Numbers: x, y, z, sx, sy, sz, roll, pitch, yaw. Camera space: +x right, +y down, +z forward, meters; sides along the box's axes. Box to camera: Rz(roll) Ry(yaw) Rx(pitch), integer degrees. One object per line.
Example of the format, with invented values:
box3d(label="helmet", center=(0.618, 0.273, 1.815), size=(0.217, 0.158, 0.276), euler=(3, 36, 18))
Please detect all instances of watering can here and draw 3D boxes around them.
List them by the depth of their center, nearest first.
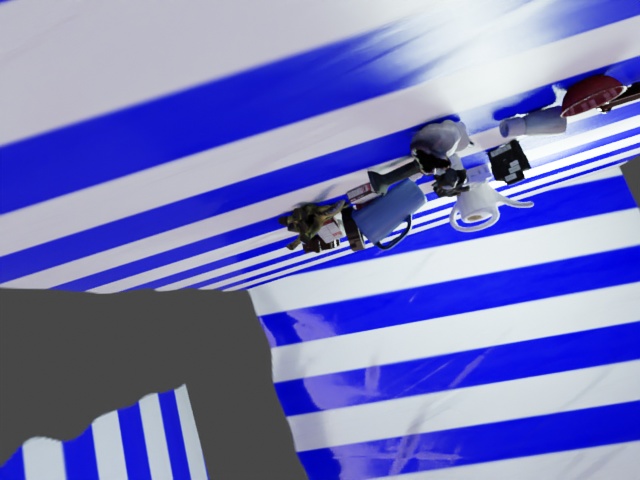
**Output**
box3d(label="watering can", center=(0.699, -0.163, 2.163), size=(0.344, 0.229, 0.103), euler=(-22, 151, 28))

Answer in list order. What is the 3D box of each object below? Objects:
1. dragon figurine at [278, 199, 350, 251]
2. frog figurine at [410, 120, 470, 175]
box3d(label="dragon figurine", center=(0.005, -0.086, 1.713), size=(0.405, 0.122, 0.246), euler=(-23, -173, 44))
box3d(label="frog figurine", center=(0.297, -0.246, 1.244), size=(0.162, 0.123, 0.135), euler=(-53, 174, -21))
